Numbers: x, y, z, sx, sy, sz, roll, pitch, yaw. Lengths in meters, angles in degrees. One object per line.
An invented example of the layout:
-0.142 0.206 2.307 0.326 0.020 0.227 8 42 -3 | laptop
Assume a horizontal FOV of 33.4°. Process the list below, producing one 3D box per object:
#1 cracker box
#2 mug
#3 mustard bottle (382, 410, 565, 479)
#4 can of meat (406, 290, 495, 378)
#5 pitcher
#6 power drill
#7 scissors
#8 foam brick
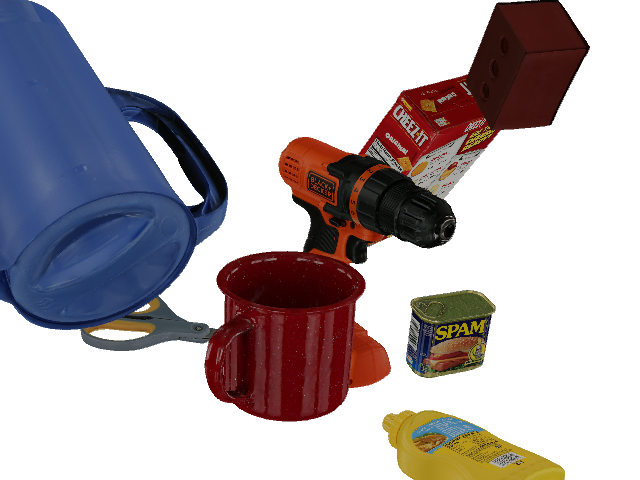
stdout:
0.106 -0.089 1.224 0.163 0.072 0.214 -22 -24 -45 | cracker box
-0.027 0.065 0.670 0.093 0.081 0.117 18 26 33 | mug
0.131 0.209 1.022 0.096 0.058 0.192 -14 24 -38 | mustard bottle
0.156 0.115 1.301 0.102 0.084 0.057 -7 29 -22 | can of meat
-0.186 -0.067 0.778 0.145 0.243 0.149 -42 -33 14 | pitcher
0.030 0.022 0.879 0.057 0.188 0.185 -12 29 -38 | power drill
-0.123 0.076 1.008 0.201 0.016 0.096 -1 33 -8 | scissors
0.144 -0.123 0.751 0.051 0.053 0.078 -9 -35 -19 | foam brick
